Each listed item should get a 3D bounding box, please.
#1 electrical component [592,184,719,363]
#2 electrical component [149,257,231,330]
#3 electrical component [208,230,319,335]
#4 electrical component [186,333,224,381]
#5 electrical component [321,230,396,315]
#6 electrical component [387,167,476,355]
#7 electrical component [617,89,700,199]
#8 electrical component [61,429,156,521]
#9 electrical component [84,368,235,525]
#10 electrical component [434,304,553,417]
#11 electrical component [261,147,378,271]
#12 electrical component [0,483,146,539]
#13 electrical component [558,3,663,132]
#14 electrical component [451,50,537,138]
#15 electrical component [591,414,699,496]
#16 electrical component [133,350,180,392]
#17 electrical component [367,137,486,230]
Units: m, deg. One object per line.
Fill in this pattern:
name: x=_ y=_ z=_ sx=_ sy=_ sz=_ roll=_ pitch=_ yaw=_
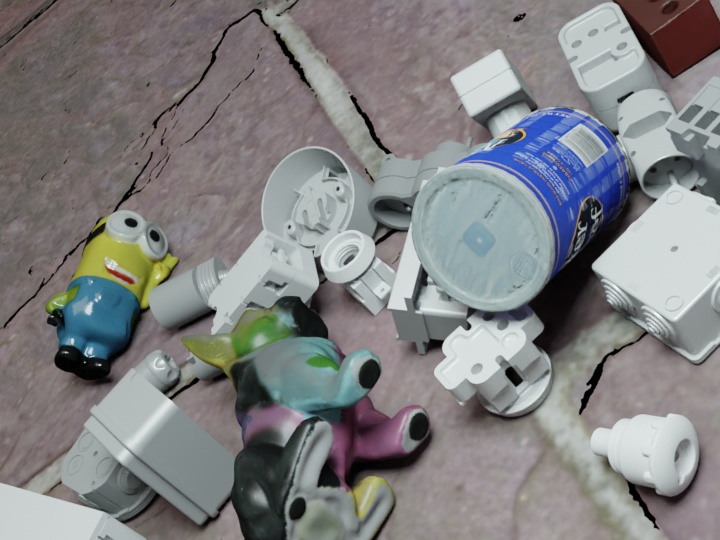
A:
electrical component: x=0.215 y=-0.001 z=0.711 sx=0.100 sy=0.048 sz=0.100 roll=-44 pitch=39 yaw=-3
electrical component: x=-0.150 y=0.020 z=0.997 sx=0.081 sy=0.043 sz=0.043 roll=-26 pitch=42 yaw=19
electrical component: x=-0.078 y=0.020 z=0.902 sx=0.089 sy=0.056 sz=0.050 roll=-48 pitch=34 yaw=26
electrical component: x=-0.122 y=0.071 z=0.932 sx=0.046 sy=0.040 sz=0.040 roll=-30 pitch=41 yaw=24
electrical component: x=0.000 y=0.000 z=0.881 sx=0.048 sy=0.055 sz=0.066 roll=-46 pitch=39 yaw=-4
electrical component: x=0.068 y=-0.006 z=0.823 sx=0.063 sy=0.078 sz=0.121 roll=6 pitch=56 yaw=17
electrical component: x=0.205 y=-0.086 z=0.800 sx=0.079 sy=0.043 sz=0.077 roll=-26 pitch=42 yaw=20
electrical component: x=-0.206 y=0.166 z=0.905 sx=0.080 sy=0.051 sz=0.080 roll=-22 pitch=44 yaw=23
electrical component: x=-0.150 y=0.138 z=0.836 sx=0.057 sy=0.113 sz=0.078 roll=-49 pitch=40 yaw=-12
electrical component: x=0.098 y=0.065 z=0.742 sx=0.078 sy=0.057 sz=0.058 roll=-42 pitch=39 yaw=0
electrical component: x=-0.034 y=-0.051 z=0.943 sx=0.099 sy=0.064 sz=0.099 roll=-21 pitch=55 yaw=33
electrical component: x=-0.253 y=0.236 z=0.872 sx=0.150 sy=0.061 sz=0.089 roll=2 pitch=56 yaw=40
electrical component: x=0.201 y=-0.158 z=0.855 sx=0.054 sy=0.059 sz=0.095 roll=-28 pitch=42 yaw=17
electrical component: x=0.121 y=-0.131 z=0.894 sx=0.047 sy=0.083 sz=0.075 roll=-29 pitch=79 yaw=16
electrical component: x=0.170 y=0.109 z=0.654 sx=0.062 sy=0.048 sz=0.048 roll=3 pitch=57 yaw=49
electrical component: x=-0.193 y=0.102 z=0.966 sx=0.061 sy=0.035 sz=0.035 roll=-40 pitch=39 yaw=6
electrical component: x=0.075 y=-0.081 z=0.895 sx=0.138 sy=0.052 sz=0.073 roll=-6 pitch=52 yaw=36
